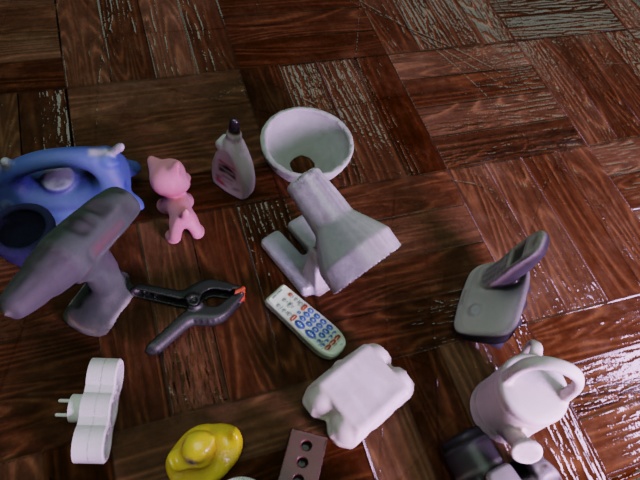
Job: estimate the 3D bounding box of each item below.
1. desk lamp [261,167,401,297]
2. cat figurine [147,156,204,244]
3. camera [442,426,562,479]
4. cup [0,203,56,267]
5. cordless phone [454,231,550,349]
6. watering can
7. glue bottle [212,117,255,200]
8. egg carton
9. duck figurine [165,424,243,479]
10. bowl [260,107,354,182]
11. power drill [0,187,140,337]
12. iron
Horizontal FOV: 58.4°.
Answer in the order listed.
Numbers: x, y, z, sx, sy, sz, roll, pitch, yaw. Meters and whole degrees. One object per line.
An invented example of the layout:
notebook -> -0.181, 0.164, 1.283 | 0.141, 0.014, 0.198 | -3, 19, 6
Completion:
desk lamp -> 0.008, 0.003, 0.857 | 0.118, 0.213, 0.203 | -34, 69, -26
cat figurine -> -0.234, -0.076, 0.924 | 0.067, 0.118, 0.127 | -18, 62, -19
camera -> 0.239, 0.315, 0.767 | 0.143, 0.101, 0.136 | -18, 63, -19
cup -> -0.420, 0.011, 0.852 | 0.117, 0.095, 0.092 | 22, 57, 5
cordless phone -> 0.284, 0.073, 0.877 | 0.094, 0.185, 0.148 | 21, 57, 5
watering can -> 0.287, 0.215, 0.782 | 0.101, 0.194, 0.173 | 1, 58, -8
glue bottle -> -0.143, -0.140, 0.946 | 0.078, 0.173, 0.037 | 29, 58, 10
egg carton -> 0.055, 0.218, 0.816 | 0.150, 0.069, 0.107 | -34, 69, -26
duck figurine -> -0.150, 0.271, 0.739 | 0.105, 0.086, 0.077 | -21, 64, -21
bowl -> -0.026, -0.157, 1.035 | 0.167, 0.075, 0.167 | 4, 58, -7
power drill -> -0.320, 0.046, 0.779 | 0.075, 0.208, 0.230 | 22, 57, 5
iron -> -0.414, -0.094, 0.891 | 0.259, 0.141, 0.118 | -8, 60, -14
